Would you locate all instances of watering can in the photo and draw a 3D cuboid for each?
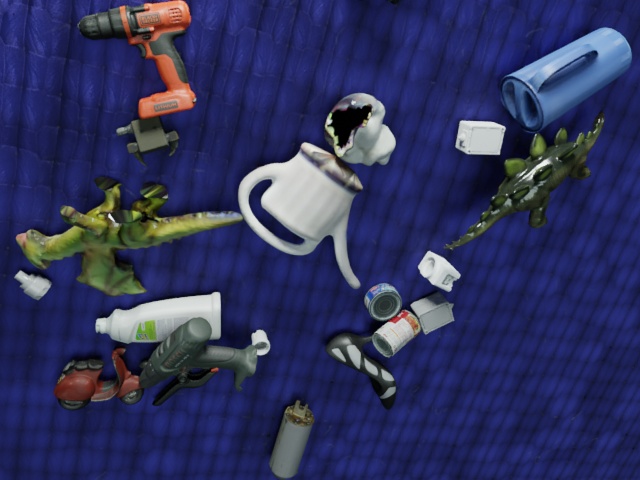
[{"bbox_3d":[0.003,-0.053,1.061,0.344,0.106,0.223,34,101,-22],"label":"watering can"}]

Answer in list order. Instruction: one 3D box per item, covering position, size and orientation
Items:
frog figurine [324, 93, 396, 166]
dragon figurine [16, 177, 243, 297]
[{"bbox_3d":[0.089,-0.218,1.038,0.159,0.124,0.136,5,107,-56],"label":"frog figurine"},{"bbox_3d":[-0.376,0.014,1.014,0.410,0.125,0.237,9,127,-16],"label":"dragon figurine"}]
